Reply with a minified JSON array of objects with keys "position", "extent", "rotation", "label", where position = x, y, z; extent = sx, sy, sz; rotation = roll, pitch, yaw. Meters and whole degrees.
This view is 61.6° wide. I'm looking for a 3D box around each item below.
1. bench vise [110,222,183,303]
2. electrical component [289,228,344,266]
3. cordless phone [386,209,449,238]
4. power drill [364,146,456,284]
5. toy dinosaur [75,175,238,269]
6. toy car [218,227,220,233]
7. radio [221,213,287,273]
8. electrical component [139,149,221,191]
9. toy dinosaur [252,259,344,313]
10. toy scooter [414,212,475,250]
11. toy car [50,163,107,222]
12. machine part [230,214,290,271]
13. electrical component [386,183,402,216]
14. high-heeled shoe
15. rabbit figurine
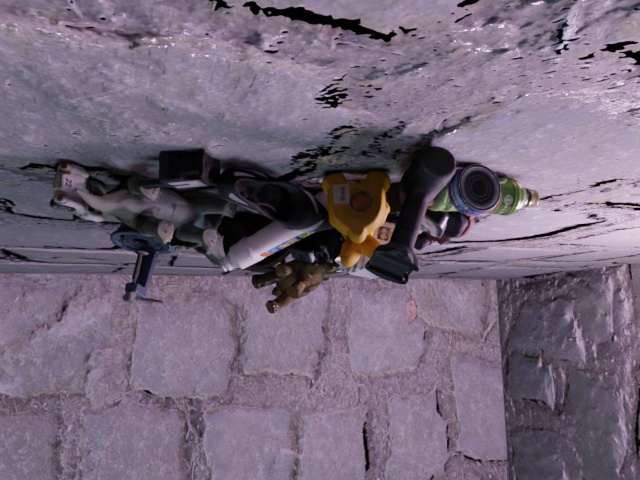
[{"position":[-0.377,0.027,1.167],"extent":[0.129,0.240,0.223],"rotation":[3,156,3],"label":"bench vise"},{"position":[-0.002,-0.003,1.156],"extent":[0.115,0.058,0.134],"rotation":[10,-137,37],"label":"electrical component"},{"position":[0.171,-0.052,1.126],"extent":[0.184,0.088,0.146],"rotation":[-1,171,10],"label":"cordless phone"},{"position":[0.146,-0.035,0.873],"extent":[0.086,0.207,0.232],"rotation":[28,160,3],"label":"power drill"},{"position":[-0.304,-0.054,1.008],"extent":[0.192,0.131,0.404],"rotation":[4,167,38],"label":"toy dinosaur"},{"position":[-0.287,-0.022,1.416],"extent":[0.089,0.053,0.202],"rotation":[-1,173,25],"label":"toy car"},{"position":[-0.165,0.012,1.373],"extent":[0.073,0.131,0.229],"rotation":[-5,170,21],"label":"radio"},{"position":[-0.225,-0.107,0.853],"extent":[0.119,0.047,0.074],"rotation":[-3,171,15],"label":"electrical component"},{"position":[-0.058,0.099,1.331],"extent":[0.198,0.105,0.471],"rotation":[-21,178,-30],"label":"toy dinosaur"},{"position":[0.312,-0.036,1.277],"extent":[0.135,0.075,0.184],"rotation":[-22,172,-35],"label":"toy scooter"},{"position":[-0.420,-0.078,0.943],"extent":[0.056,0.073,0.201],"rotation":[4,171,-7],"label":"toy car"},{"position":[-0.117,-0.007,1.210],"extent":[0.179,0.056,0.179],"rotation":[-30,151,-19],"label":"machine part"},{"position":[0.151,-0.077,1.034],"extent":[0.094,0.063,0.021],"rotation":[-4,171,28],"label":"electrical component"},{"position":[-0.063,-0.067,0.952],"extent":[0.249,0.086,0.145],"rotation":[17,179,-18],"label":"high-heeled shoe"},{"position":[0.077,-0.034,0.996],"extent":[0.122,0.162,0.173],"rotation":[-11,167,-2],"label":"rabbit figurine"}]
